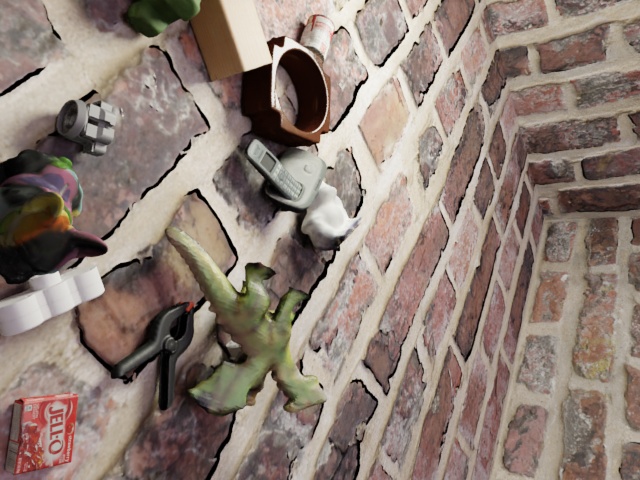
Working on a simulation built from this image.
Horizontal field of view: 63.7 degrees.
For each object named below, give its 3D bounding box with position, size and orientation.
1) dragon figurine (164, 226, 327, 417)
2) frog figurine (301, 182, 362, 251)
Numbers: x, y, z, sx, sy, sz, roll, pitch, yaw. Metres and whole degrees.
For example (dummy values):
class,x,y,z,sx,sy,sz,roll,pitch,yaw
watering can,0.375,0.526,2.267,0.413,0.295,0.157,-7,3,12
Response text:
class,x,y,z,sx,sy,sz,roll,pitch,yaw
dragon figurine,-0.138,0.174,0.879,0.406,0.121,0.248,34,58,-27
frog figurine,0.004,-0.059,1.166,0.160,0.120,0.140,44,53,4
